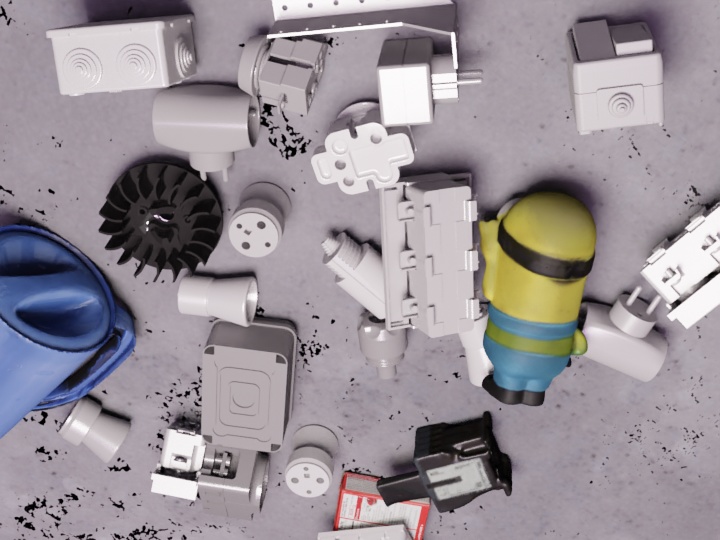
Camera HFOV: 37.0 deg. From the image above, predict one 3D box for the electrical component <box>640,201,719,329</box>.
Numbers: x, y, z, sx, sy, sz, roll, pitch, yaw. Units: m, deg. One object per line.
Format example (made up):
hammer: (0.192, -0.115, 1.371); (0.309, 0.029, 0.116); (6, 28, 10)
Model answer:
electrical component: (0.289, -0.019, 0.857); (0.063, 0.079, 0.121); (48, 116, 5)

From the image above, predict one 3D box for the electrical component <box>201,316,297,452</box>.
electrical component: (-0.100, 0.101, 0.973); (0.078, 0.057, 0.113); (7, 120, 2)

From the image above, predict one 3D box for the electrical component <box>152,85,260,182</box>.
electrical component: (-0.121, -0.106, 0.867); (0.077, 0.043, 0.079); (3, 126, 8)

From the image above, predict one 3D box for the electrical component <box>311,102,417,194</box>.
electrical component: (0.005, -0.099, 0.848); (0.078, 0.057, 0.058); (-13, 117, 13)

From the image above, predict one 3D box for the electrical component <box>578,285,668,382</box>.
electrical component: (0.226, 0.047, 0.914); (0.077, 0.044, 0.079); (23, 119, -7)

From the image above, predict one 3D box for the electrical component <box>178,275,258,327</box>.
electrical component: (-0.127, 0.024, 0.943); (0.065, 0.044, 0.044); (6, 120, 8)

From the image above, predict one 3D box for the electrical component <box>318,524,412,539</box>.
electrical component: (0.022, 0.321, 1.057); (0.089, 0.061, 0.150); (-10, 132, 18)

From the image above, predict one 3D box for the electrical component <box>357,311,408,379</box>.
electrical component: (0.021, 0.067, 0.948); (0.043, 0.043, 0.062); (-2, 120, 8)

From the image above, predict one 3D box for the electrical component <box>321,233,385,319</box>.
electrical component: (0.000, 0.000, 0.913); (0.081, 0.043, 0.043); (40, 116, -16)

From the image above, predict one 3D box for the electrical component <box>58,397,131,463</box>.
electrical component: (-0.253, 0.152, 1.026); (0.055, 0.045, 0.045); (33, 118, -12)

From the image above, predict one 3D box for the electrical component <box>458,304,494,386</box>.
electrical component: (0.107, 0.063, 0.938); (0.044, 0.044, 0.065); (-16, 111, 15)

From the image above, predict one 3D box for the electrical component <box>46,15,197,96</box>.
electrical component: (-0.175, -0.162, 0.810); (0.100, 0.099, 0.048); (-3, 106, 8)

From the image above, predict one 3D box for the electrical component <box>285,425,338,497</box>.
electrical component: (-0.046, 0.180, 1.013); (0.045, 0.055, 0.045); (3, 120, 5)

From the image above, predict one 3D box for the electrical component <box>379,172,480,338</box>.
electrical component: (0.060, -0.012, 0.866); (0.079, 0.063, 0.121); (-9, 107, -19)

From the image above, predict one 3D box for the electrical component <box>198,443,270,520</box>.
electrical component: (-0.118, 0.198, 1.015); (0.056, 0.050, 0.089); (8, 150, 2)

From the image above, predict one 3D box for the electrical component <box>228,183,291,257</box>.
electrical component: (-0.083, -0.041, 0.892); (0.045, 0.055, 0.045); (3, 120, 5)

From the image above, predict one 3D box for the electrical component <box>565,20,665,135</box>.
electrical component: (0.185, -0.142, 0.781); (0.062, 0.096, 0.061); (-6, 118, 9)

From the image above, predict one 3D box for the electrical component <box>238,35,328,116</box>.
electrical component: (-0.061, -0.153, 0.827); (0.055, 0.066, 0.048); (15, 159, 6)

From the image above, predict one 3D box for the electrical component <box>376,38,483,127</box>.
electrical component: (0.055, -0.143, 0.812); (0.077, 0.065, 0.047); (-3, 119, 8)

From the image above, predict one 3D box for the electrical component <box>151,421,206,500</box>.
electrical component: (-0.167, 0.178, 1.016); (0.042, 0.081, 0.063); (11, 91, -1)
